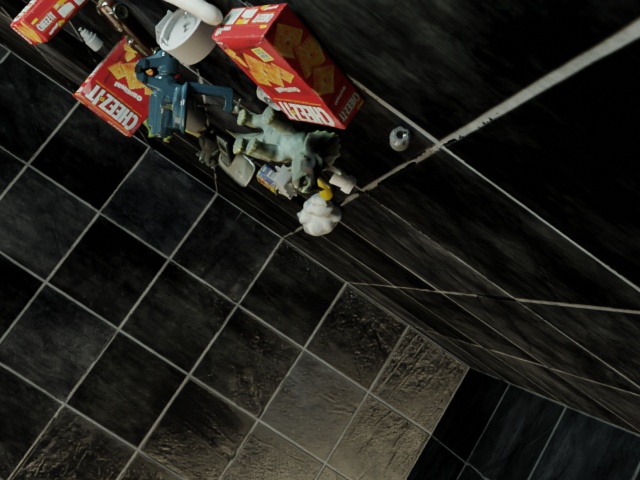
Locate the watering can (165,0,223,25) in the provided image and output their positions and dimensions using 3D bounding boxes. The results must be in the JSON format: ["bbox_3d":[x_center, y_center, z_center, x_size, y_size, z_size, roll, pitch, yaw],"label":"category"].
[{"bbox_3d":[-0.320,-0.441,0.810,0.344,0.104,0.225,37,172,-25],"label":"watering can"}]

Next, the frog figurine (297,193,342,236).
[{"bbox_3d":[0.005,-0.080,1.598,0.137,0.124,0.158,3,168,-15],"label":"frog figurine"}]

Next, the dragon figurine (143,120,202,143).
[{"bbox_3d":[-0.580,-0.462,1.751,0.412,0.124,0.238,16,154,36],"label":"dragon figurine"}]
